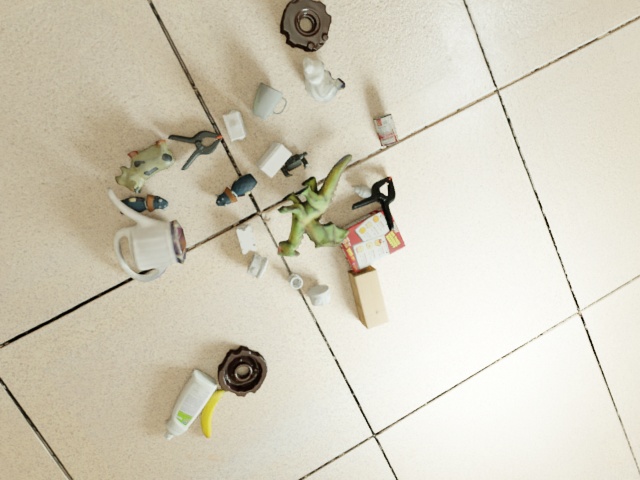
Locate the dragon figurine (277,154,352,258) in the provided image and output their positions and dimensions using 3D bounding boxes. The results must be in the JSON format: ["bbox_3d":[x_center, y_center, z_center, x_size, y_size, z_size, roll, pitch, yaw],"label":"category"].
[{"bbox_3d":[0.005,-0.089,1.775,0.411,0.241,0.123,-36,12,-3],"label":"dragon figurine"}]

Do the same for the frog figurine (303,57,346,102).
[{"bbox_3d":[-0.011,-0.523,1.690,0.121,0.139,0.160,-39,-19,26],"label":"frog figurine"}]

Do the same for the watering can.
[{"bbox_3d":[-0.553,-0.018,1.654,0.225,0.341,0.106,-9,28,-11],"label":"watering can"}]
